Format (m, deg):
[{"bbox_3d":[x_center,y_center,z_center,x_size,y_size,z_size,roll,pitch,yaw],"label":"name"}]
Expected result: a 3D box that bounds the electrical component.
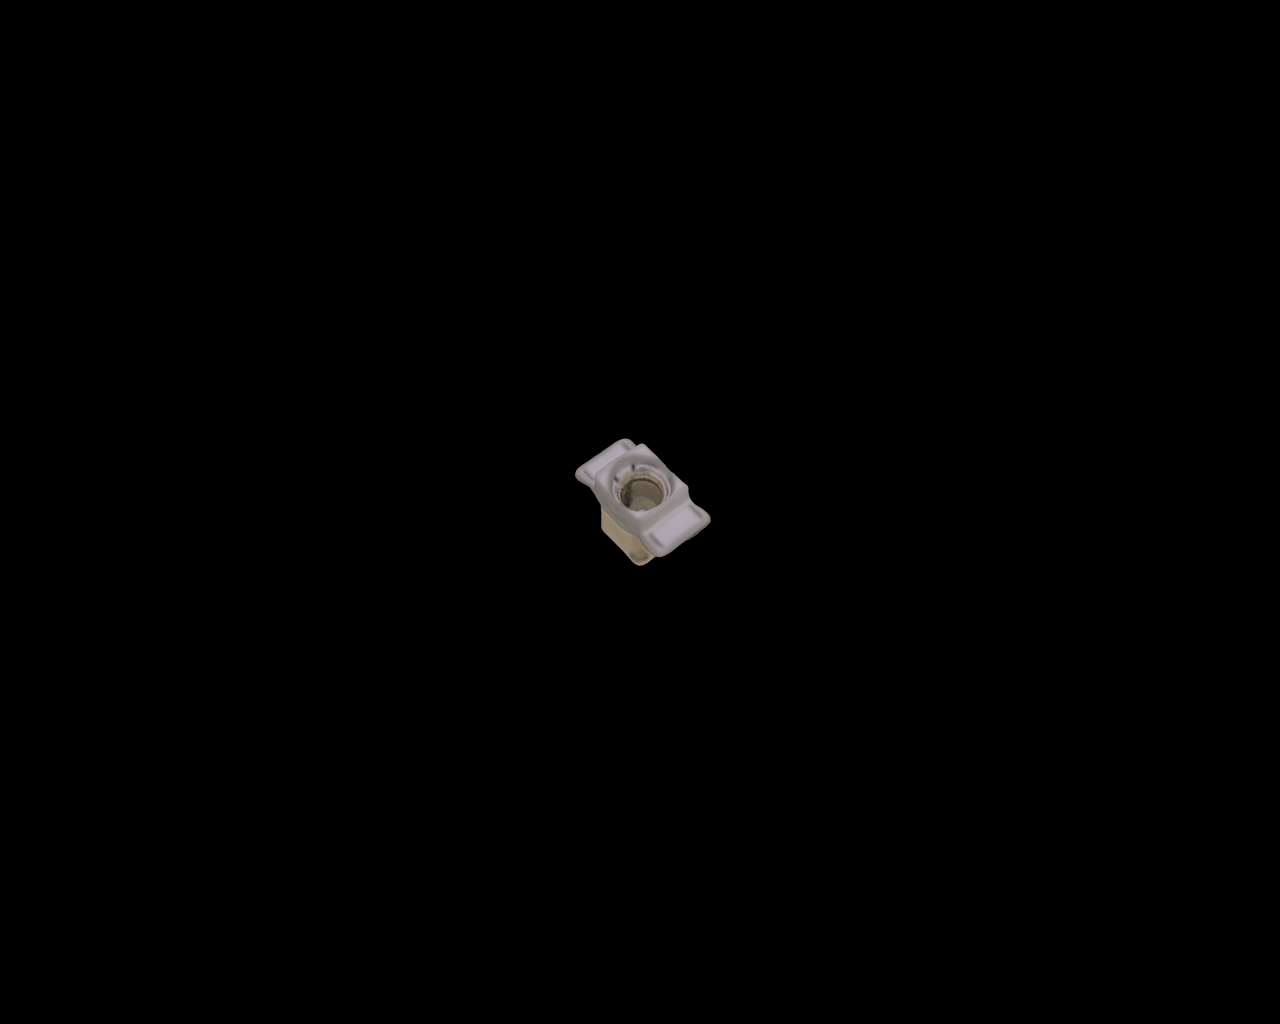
[{"bbox_3d":[0.001,-0.003,0.650,0.042,0.081,0.063,-33,-28,-20],"label":"electrical component"}]
